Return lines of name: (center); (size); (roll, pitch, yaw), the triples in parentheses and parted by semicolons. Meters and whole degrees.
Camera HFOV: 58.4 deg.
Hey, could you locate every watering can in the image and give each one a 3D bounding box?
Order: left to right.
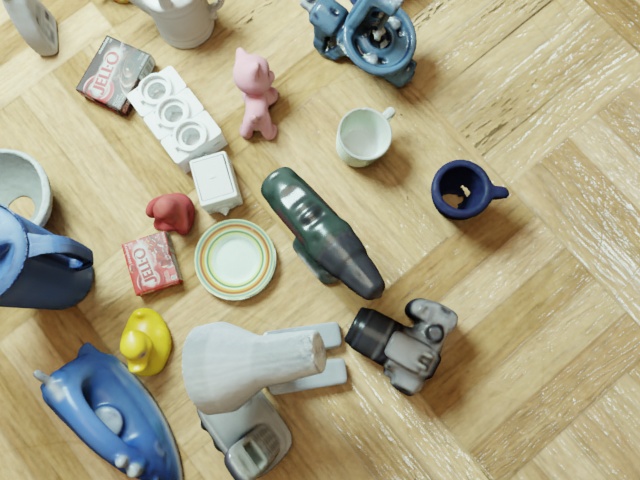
watering can: (-0.246, -0.400, 0.921); (0.173, 0.194, 0.101); (-19, 79, -2)

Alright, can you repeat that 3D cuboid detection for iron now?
iron: (-0.300, 0.268, 0.818); (0.258, 0.141, 0.119); (43, 83, 9)

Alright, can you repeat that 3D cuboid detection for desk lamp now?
desk lamp: (-0.067, 0.166, 0.796); (0.203, 0.213, 0.118); (-10, 79, 0)

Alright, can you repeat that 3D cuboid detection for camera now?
camera: (0.116, 0.142, 0.854); (0.136, 0.101, 0.143); (28, 81, 7)

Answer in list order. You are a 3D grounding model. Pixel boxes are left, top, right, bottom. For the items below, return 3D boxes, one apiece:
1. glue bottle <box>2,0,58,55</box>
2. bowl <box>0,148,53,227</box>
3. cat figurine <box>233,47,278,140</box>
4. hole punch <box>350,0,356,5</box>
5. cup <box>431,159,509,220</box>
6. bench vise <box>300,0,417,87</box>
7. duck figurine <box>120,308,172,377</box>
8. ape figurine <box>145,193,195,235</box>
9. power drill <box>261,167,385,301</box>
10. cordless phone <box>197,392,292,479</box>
glue bottle: (-0.484, -0.376, 0.933); (0.037, 0.173, 0.078); (-7, 79, 0)
bowl: (-0.501, -0.057, 0.921); (0.167, 0.075, 0.167); (0, 79, 1)
cat figurine: (-0.106, -0.240, 0.925); (0.067, 0.118, 0.128); (-2, 79, 1)
hole punch: (0.081, -0.466, 0.979); (0.109, 0.091, 0.101); (-32, 80, -5)
cup: (0.226, -0.068, 0.895); (0.117, 0.095, 0.092); (3, 79, 2)
bench vise: (0.058, -0.331, 0.887); (0.207, 0.220, 0.121); (13, 79, 4)
duck figurine: (-0.273, 0.155, 0.868); (0.077, 0.086, 0.104); (-5, 79, 1)
ape figurine: (-0.237, -0.044, 0.903); (0.076, 0.092, 0.077); (-42, 81, -6)
power drill: (0.008, 0.003, 0.829); (0.075, 0.208, 0.229); (-41, 80, -6)
cordless phone: (-0.114, 0.263, 0.792); (0.094, 0.185, 0.147); (-41, 80, -6)
